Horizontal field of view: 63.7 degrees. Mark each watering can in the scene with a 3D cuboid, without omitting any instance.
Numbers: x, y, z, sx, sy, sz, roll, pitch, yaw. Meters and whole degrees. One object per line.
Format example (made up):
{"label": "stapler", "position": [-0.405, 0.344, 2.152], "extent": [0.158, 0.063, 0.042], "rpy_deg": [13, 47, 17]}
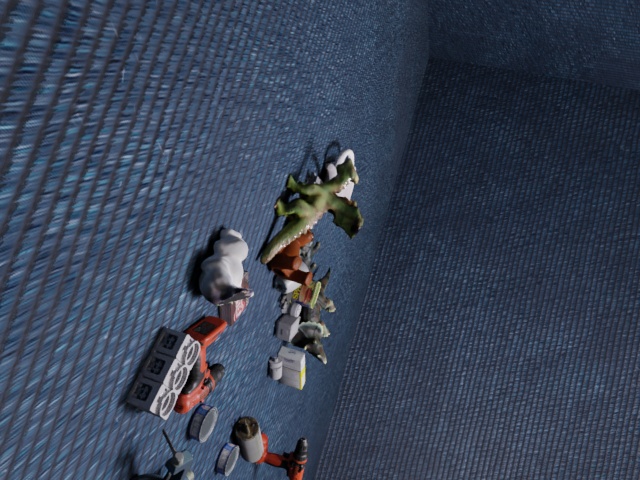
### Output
{"label": "watering can", "position": [0.058, -0.204, 1.812], "extent": [0.352, 0.104, 0.221], "rpy_deg": [-42, 144, -66]}

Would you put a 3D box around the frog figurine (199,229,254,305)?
{"label": "frog figurine", "position": [-0.210, 0.056, 1.122], "extent": [0.137, 0.122, 0.161], "rpy_deg": [16, 52, -67]}

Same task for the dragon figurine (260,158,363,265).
{"label": "dragon figurine", "position": [0.005, -0.075, 1.485], "extent": [0.119, 0.243, 0.418], "rpy_deg": [87, 20, -61]}
